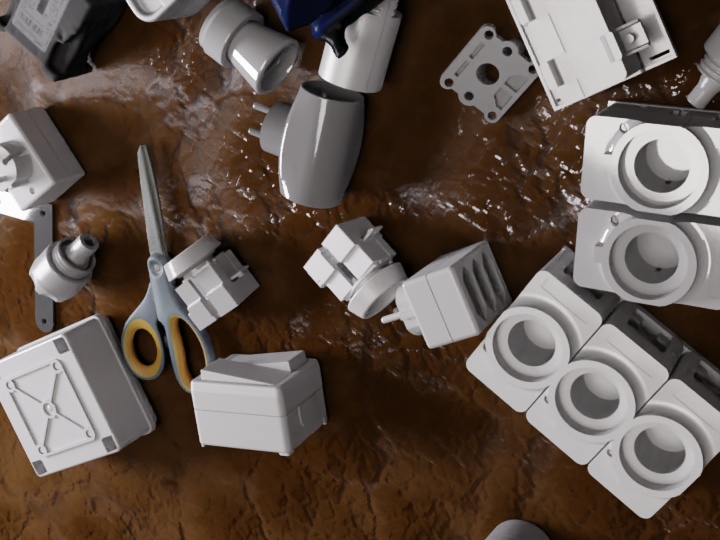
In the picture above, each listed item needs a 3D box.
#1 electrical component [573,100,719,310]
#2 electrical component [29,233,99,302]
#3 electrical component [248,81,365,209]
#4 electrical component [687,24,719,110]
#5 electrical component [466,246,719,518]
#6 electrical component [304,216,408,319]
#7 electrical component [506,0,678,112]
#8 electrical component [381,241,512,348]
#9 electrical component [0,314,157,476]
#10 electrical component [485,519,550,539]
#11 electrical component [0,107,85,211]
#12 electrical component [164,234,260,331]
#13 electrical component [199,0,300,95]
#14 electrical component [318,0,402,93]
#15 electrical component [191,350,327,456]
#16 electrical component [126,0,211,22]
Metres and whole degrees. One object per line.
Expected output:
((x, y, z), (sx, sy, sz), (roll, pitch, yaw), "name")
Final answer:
((0.222, -0.031, 0.610), (0.186, 0.060, 0.105), (10, 111, 25), "electrical component")
((-0.235, -0.006, 0.871), (0.062, 0.043, 0.043), (-40, 86, 31), "electrical component")
((-0.042, -0.092, 0.739), (0.079, 0.043, 0.077), (23, 116, 20), "electrical component")
((0.207, -0.117, 0.604), (0.035, 0.035, 0.061), (40, 123, 11), "electrical component")
((0.154, 0.071, 0.680), (0.150, 0.062, 0.089), (40, 121, 10), "electrical component")
((0.000, 0.000, 0.747), (0.055, 0.048, 0.066), (48, 122, 15), "electrical component")
((0.119, -0.160, 0.618), (0.079, 0.063, 0.121), (-22, 96, 32), "electrical component")
((0.050, 0.021, 0.715), (0.077, 0.066, 0.047), (-20, 97, 32), "electrical component")
((-0.243, 0.106, 0.905), (0.109, 0.056, 0.108), (-21, 96, 32), "electrical component")
((0.108, 0.209, 0.760), (0.055, 0.047, 0.055), (9, 111, 25), "electrical component")
((-0.270, -0.083, 0.843), (0.047, 0.077, 0.065), (-32, 90, 32), "electrical component")
((-0.115, 0.007, 0.810), (0.066, 0.048, 0.055), (-33, 98, 32), "electrical component")
((-0.076, -0.153, 0.735), (0.055, 0.045, 0.045), (38, 120, 12), "electrical component")
((0.004, -0.160, 0.691), (0.043, 0.043, 0.081), (26, 117, 18), "electrical component")
((-0.082, 0.096, 0.813), (0.096, 0.062, 0.061), (1, 107, 28), "electrical component")
((-0.113, -0.214, 0.725), (0.095, 0.059, 0.053), (-33, 90, 32), "electrical component")
